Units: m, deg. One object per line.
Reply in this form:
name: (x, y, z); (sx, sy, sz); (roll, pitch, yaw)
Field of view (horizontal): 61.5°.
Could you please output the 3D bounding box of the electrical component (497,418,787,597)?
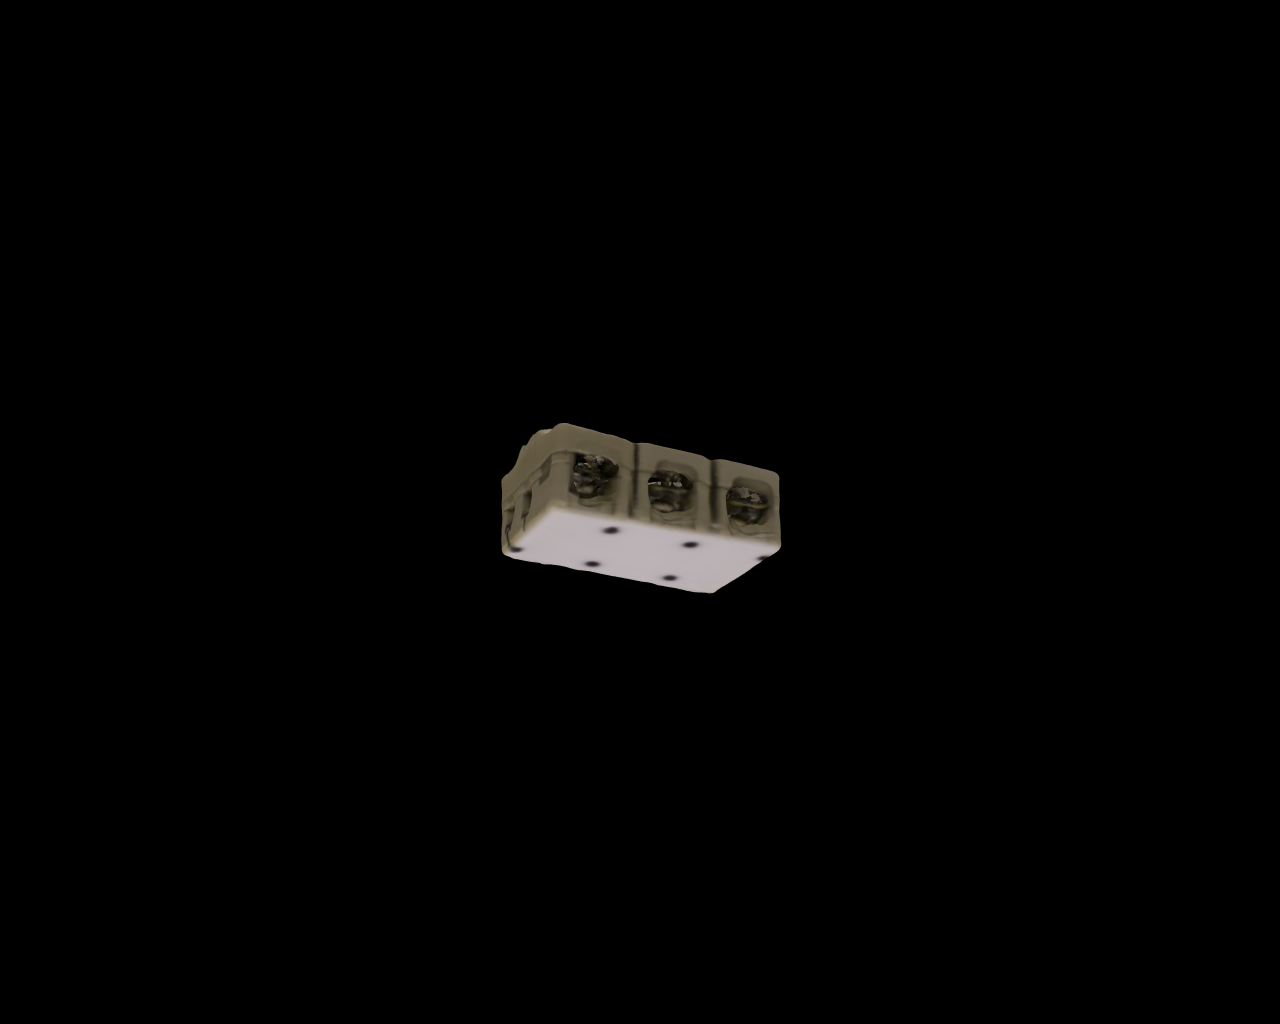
electrical component: (0.001, -0.003, 0.650); (0.150, 0.062, 0.089); (12, -27, -25)
